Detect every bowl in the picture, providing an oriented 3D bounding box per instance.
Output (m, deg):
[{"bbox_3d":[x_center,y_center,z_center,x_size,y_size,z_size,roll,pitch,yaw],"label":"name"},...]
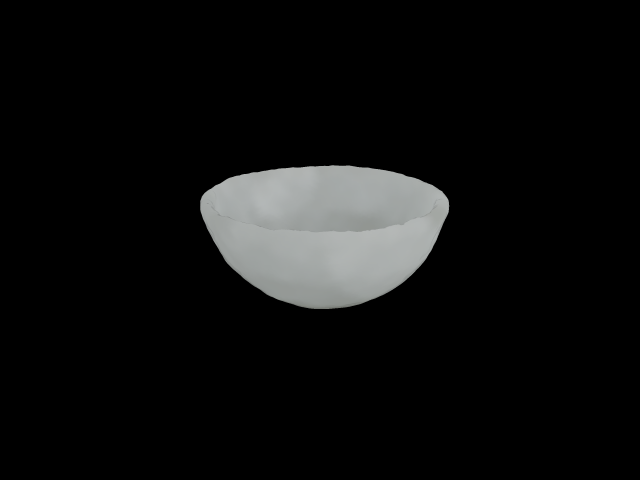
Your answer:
[{"bbox_3d":[0.004,0.001,0.400,0.167,0.075,0.167,0,21,0],"label":"bowl"}]
